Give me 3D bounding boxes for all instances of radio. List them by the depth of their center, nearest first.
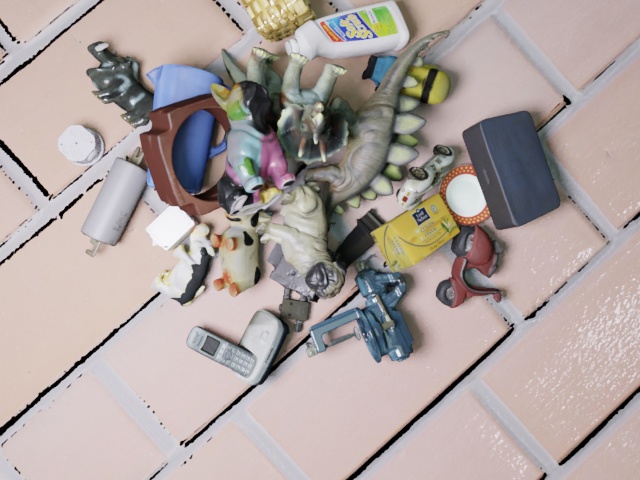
[{"bbox_3d":[0.403,-0.148,1.126,0.131,0.073,0.229,-20,91,-17],"label":"radio"}]

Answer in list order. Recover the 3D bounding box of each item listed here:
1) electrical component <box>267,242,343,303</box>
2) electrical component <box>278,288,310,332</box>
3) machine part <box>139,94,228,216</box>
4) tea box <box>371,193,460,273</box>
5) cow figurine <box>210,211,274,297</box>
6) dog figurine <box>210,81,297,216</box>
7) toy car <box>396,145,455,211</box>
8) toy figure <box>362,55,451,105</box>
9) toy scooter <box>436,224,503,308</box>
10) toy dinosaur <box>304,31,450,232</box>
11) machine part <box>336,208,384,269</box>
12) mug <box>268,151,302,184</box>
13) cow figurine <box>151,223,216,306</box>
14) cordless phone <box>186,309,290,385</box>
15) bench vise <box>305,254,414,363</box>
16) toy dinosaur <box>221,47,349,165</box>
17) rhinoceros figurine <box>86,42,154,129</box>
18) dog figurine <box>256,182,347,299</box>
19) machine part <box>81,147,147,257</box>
[{"bbox_3d":[-0.038,0.050,1.099,0.134,0.058,0.115,25,85,23],"label":"electrical component"},{"bbox_3d":[-0.056,0.146,1.134,0.063,0.021,0.094,8,90,-3],"label":"electrical component"},{"bbox_3d":[-0.219,-0.162,1.005,0.201,0.087,0.201,-31,122,-35],"label":"machine part"},{"bbox_3d":[0.195,-0.016,1.086,0.169,0.068,0.098,-32,92,-37],"label":"tea box"},{"bbox_3d":[-0.155,0.005,1.091,0.086,0.127,0.194,8,106,34],"label":"cow figurine"},{"bbox_3d":[-0.135,-0.172,0.957,0.108,0.191,0.219,-10,74,-36],"label":"dog figurine"},{"bbox_3d":[0.216,-0.128,1.081,0.056,0.073,0.202,37,47,13],"label":"toy car"},{"bbox_3d":[0.181,-0.331,1.119,0.180,0.089,0.082,17,121,-6],"label":"toy figure"},{"bbox_3d":[0.331,0.065,1.128,0.135,0.075,0.183,19,91,-2],"label":"toy scooter"},{"bbox_3d":[0.103,-0.211,1.082,0.199,0.105,0.470,21,106,-2],"label":"toy dinosaur"},{"bbox_3d":[0.083,0.005,1.136,0.139,0.039,0.084,-42,96,-4],"label":"machine part"},{"bbox_3d":[-0.081,-0.150,1.090,0.081,0.107,0.109,12,125,4],"label":"mug"},{"bbox_3d":[-0.260,0.051,1.103,0.098,0.068,0.167,36,91,-7],"label":"cow figurine"},{"bbox_3d":[-0.168,0.197,1.100,0.184,0.089,0.146,25,88,2],"label":"cordless phone"},{"bbox_3d":[0.075,0.161,1.095,0.241,0.129,0.223,-22,87,-7],"label":"bench vise"},{"bbox_3d":[-0.080,-0.262,1.039,0.131,0.405,0.192,4,105,-43],"label":"toy dinosaur"},{"bbox_3d":[-0.408,-0.319,1.100,0.112,0.073,0.190,-43,91,-1],"label":"rhinoceros figurine"},{"bbox_3d":[-0.003,-0.001,1.027,0.191,0.121,0.172,37,91,9],"label":"dog figurine"},{"bbox_3d":[-0.414,-0.078,1.093,0.079,0.079,0.243,26,87,-2],"label":"machine part"}]
